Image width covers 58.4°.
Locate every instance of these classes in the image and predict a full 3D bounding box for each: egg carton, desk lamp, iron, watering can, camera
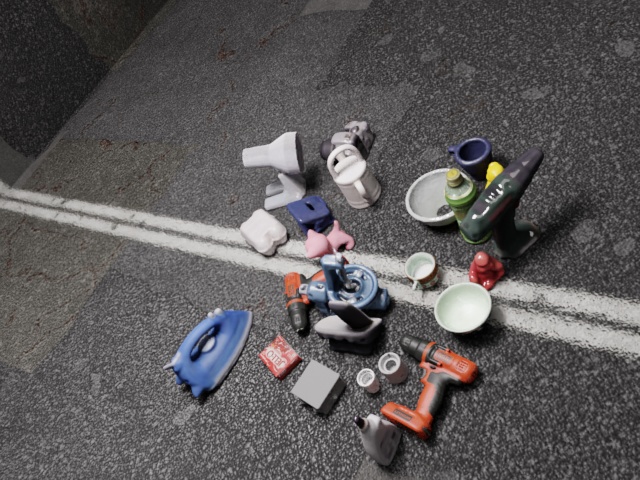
[{"bbox_3d":[-0.163,-0.023,1.661,0.107,0.070,0.149,-45,45,-8],"label":"egg carton"},{"bbox_3d":[-0.118,-0.205,1.677,0.202,0.214,0.118,-16,48,20],"label":"desk lamp"},{"bbox_3d":[-0.282,0.258,1.454,0.118,0.142,0.258,18,66,40],"label":"iron"},{"bbox_3d":[0.080,-0.184,1.550,0.101,0.195,0.172,-47,45,-10],"label":"watering can"},{"bbox_3d":[0.070,-0.288,1.708,0.136,0.101,0.143,5,58,35],"label":"camera"}]

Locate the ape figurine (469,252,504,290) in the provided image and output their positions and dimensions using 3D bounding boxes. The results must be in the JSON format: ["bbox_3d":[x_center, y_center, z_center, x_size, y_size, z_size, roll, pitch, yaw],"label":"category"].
[{"bbox_3d":[0.359,0.060,1.252,0.077,0.092,0.076,-13,49,23],"label":"ape figurine"}]

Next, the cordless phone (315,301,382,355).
[{"bbox_3d":[0.046,0.176,1.285,0.147,0.186,0.094,-3,54,30],"label":"cordless phone"}]

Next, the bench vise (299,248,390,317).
[{"bbox_3d":[0.034,0.109,1.323,0.207,0.220,0.121,-20,47,17],"label":"bench vise"}]

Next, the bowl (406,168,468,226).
[{"bbox_3d":[0.302,-0.093,1.424,0.167,0.075,0.167,-17,48,20],"label":"bowl"}]

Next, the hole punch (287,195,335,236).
[{"bbox_3d":[-0.027,-0.079,1.605,0.101,0.091,0.108,-39,44,-1],"label":"hole punch"}]

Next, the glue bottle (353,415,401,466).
[{"bbox_3d":[0.103,0.372,1.099,0.037,0.174,0.078,10,61,37],"label":"glue bottle"}]

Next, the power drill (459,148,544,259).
[{"bbox_3d":[0.408,-0.062,1.237,0.230,0.209,0.075,-42,44,-5],"label":"power drill"}]

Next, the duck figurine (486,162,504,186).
[{"bbox_3d":[0.429,-0.141,1.376,0.077,0.086,0.104,-18,48,19],"label":"duck figurine"}]

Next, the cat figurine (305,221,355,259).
[{"bbox_3d":[0.014,0.005,1.493,0.128,0.118,0.067,-46,45,-9],"label":"cat figurine"}]

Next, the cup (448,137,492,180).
[{"bbox_3d":[0.383,-0.199,1.445,0.117,0.095,0.092,17,65,40],"label":"cup"}]
